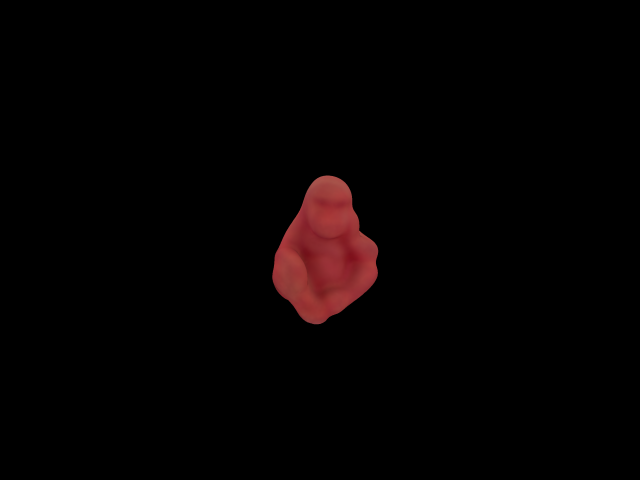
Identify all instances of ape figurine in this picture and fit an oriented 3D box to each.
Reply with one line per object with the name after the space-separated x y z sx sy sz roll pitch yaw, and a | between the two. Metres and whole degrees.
0.004 0.001 0.400 0.078 0.092 0.076 -3 16 -11 | ape figurine
